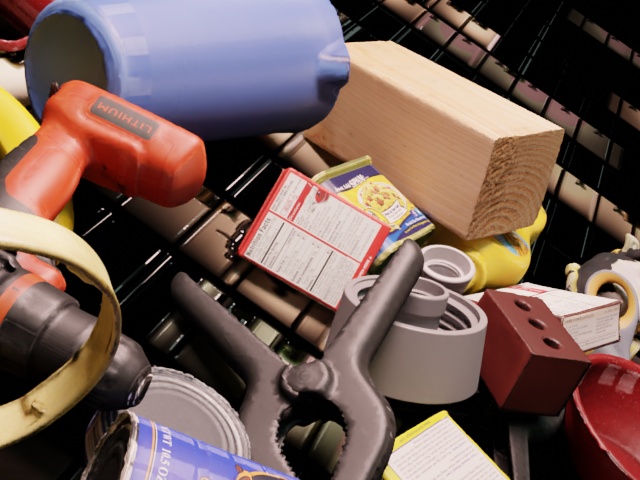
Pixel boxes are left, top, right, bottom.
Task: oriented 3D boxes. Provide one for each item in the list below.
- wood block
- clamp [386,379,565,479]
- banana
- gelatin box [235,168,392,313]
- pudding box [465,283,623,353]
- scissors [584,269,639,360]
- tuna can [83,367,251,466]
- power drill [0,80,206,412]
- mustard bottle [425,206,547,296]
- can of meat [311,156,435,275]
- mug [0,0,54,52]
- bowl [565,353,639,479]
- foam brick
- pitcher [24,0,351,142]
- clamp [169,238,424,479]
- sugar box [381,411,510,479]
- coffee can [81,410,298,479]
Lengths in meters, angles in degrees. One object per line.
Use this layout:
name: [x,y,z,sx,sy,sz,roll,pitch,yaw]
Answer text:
wood block: [0.091,-0.090,0.907,0.090,0.091,0.206,-12,35,-39]
clamp: [0.117,0.115,0.759,0.120,0.039,0.171,40,28,11]
banana: [-0.208,-0.058,0.693,0.069,0.037,0.198,-29,65,-37]
gelatin box: [-0.005,0.001,0.767,0.089,0.073,0.030,30,-5,-6]
pudding box: [0.175,0.063,0.842,0.090,0.039,0.113,11,12,39]
scissors: [0.264,0.105,0.885,0.202,0.096,0.016,46,-7,23]
tuna can: [-0.082,0.111,0.572,0.086,0.034,0.086,25,31,-17]
power drill: [-0.140,-0.004,0.596,0.184,0.057,0.187,27,44,9]
mustard bottle: [0.137,-0.001,0.923,0.096,0.058,0.191,34,30,3]
can of meat: [0.034,-0.013,0.841,0.084,0.058,0.101,45,32,14]
mug: [-0.220,-0.190,0.827,0.081,0.093,0.117,41,61,1]
bowl: [0.238,0.162,0.792,0.162,0.055,0.162,24,31,-16]
foam brick: [0.141,0.078,0.745,0.052,0.051,0.078,9,29,-26]
pitcher: [-0.108,-0.137,0.825,0.242,0.149,0.145,-17,73,-50]
clamp: [-0.017,0.087,0.633,0.164,0.036,0.210,-4,50,7]
sugar box: [0.101,0.189,0.631,0.176,0.048,0.093,49,35,18]
coffee can: [-0.043,0.151,0.486,0.140,0.103,0.103,25,31,-15]
